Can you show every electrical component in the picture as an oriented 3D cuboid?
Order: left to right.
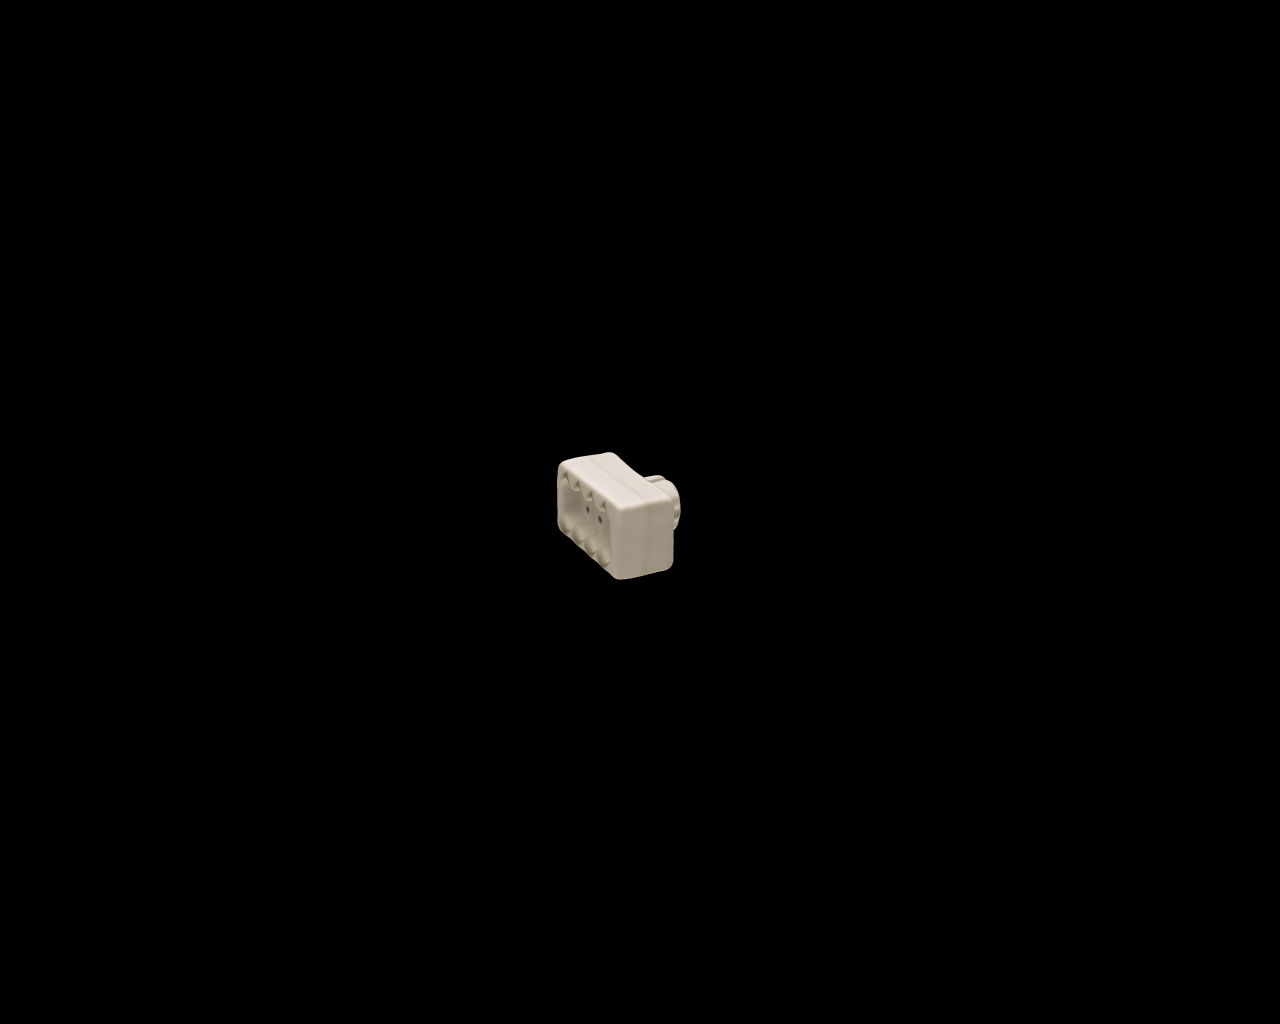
[{"bbox_3d":[0.001,-0.003,0.650,0.076,0.047,0.083,-12,27,-25],"label":"electrical component"}]
